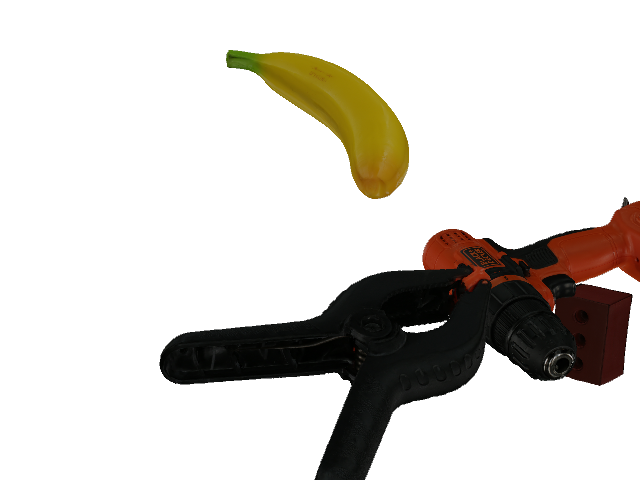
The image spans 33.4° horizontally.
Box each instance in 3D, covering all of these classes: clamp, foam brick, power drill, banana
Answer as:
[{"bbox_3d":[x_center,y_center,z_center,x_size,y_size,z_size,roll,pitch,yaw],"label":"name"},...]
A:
[{"bbox_3d":[0.025,0.061,0.498,0.171,0.039,0.120,-20,47,-26],"label":"clamp"},{"bbox_3d":[0.243,0.084,0.961,0.053,0.078,0.051,12,17,37],"label":"foam brick"},{"bbox_3d":[0.188,0.030,0.773,0.187,0.057,0.184,-10,28,-16],"label":"power drill"},{"bbox_3d":[0.010,-0.076,0.665,0.069,0.037,0.198,-16,35,-24],"label":"banana"}]
